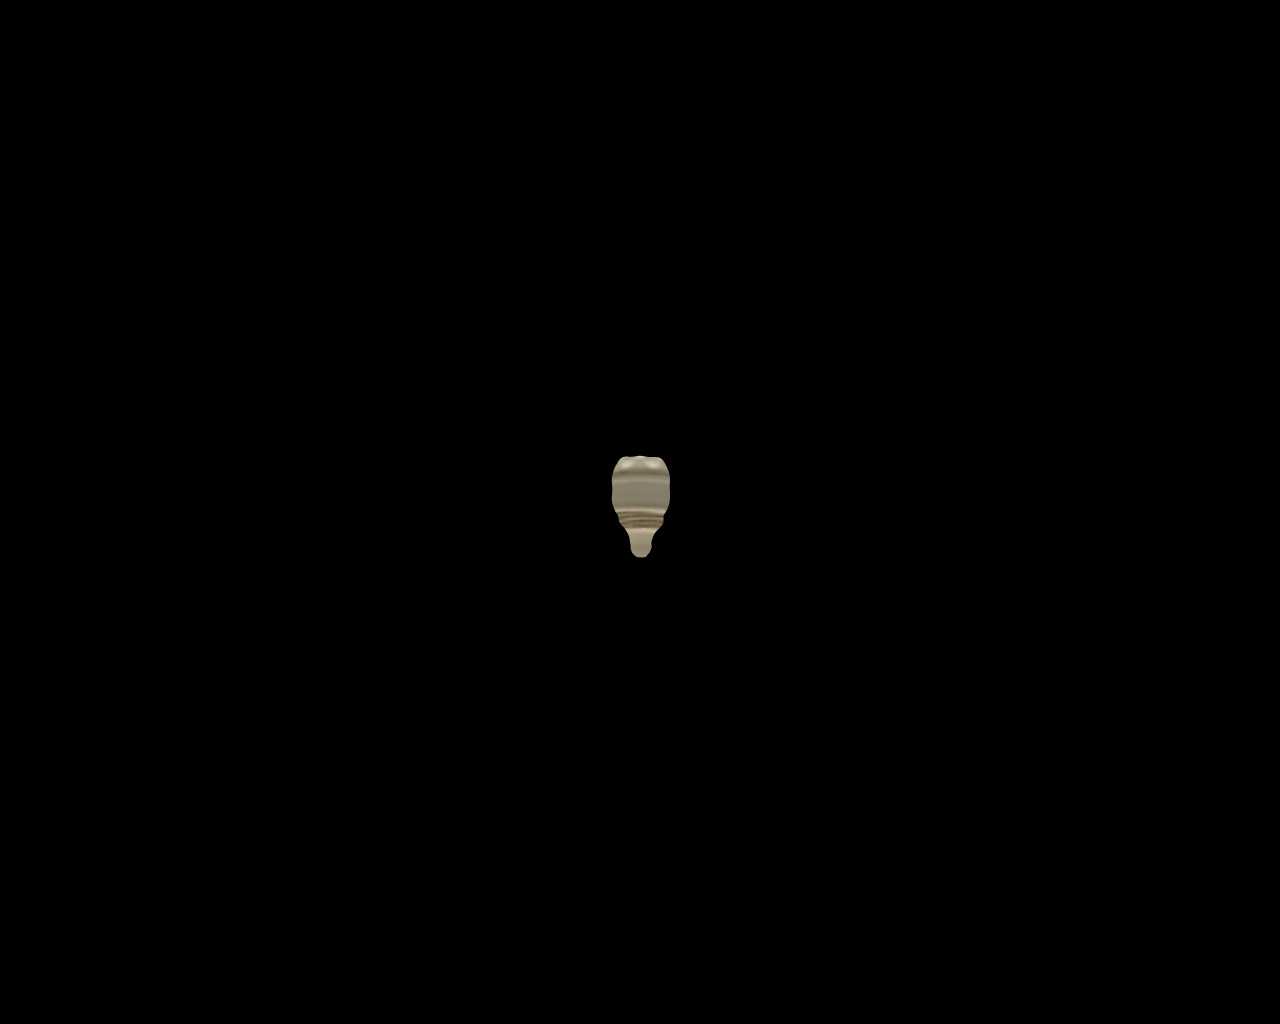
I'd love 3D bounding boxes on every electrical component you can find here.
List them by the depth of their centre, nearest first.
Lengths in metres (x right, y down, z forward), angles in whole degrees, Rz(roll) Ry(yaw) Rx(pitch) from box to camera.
[{"bbox_3d":[0.001,-0.003,0.650,0.035,0.061,0.035,0,-4,0],"label":"electrical component"}]
